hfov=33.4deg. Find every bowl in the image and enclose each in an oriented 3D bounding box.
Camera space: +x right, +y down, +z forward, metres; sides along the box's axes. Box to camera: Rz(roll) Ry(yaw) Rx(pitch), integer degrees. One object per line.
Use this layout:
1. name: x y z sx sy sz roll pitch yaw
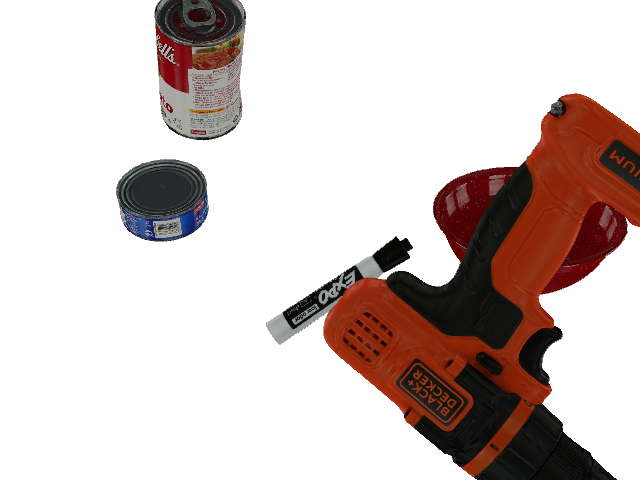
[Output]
1. bowl: 0.175 -0.002 0.911 0.162 0.055 0.162 1 33 -1

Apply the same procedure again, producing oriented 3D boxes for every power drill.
1. power drill: 0.120 0.037 0.529 0.184 0.188 0.057 39 12 5

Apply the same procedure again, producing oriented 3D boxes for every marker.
1. marker: 0.015 0.035 0.779 0.121 0.020 0.020 -34 -1 2

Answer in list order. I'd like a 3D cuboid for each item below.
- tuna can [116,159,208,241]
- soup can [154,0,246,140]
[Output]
1. tuna can: -0.150 -0.038 1.020 0.086 0.034 0.086 -1 43 0
2. soup can: -0.093 -0.137 0.831 0.068 0.068 0.102 0 -39 -5
